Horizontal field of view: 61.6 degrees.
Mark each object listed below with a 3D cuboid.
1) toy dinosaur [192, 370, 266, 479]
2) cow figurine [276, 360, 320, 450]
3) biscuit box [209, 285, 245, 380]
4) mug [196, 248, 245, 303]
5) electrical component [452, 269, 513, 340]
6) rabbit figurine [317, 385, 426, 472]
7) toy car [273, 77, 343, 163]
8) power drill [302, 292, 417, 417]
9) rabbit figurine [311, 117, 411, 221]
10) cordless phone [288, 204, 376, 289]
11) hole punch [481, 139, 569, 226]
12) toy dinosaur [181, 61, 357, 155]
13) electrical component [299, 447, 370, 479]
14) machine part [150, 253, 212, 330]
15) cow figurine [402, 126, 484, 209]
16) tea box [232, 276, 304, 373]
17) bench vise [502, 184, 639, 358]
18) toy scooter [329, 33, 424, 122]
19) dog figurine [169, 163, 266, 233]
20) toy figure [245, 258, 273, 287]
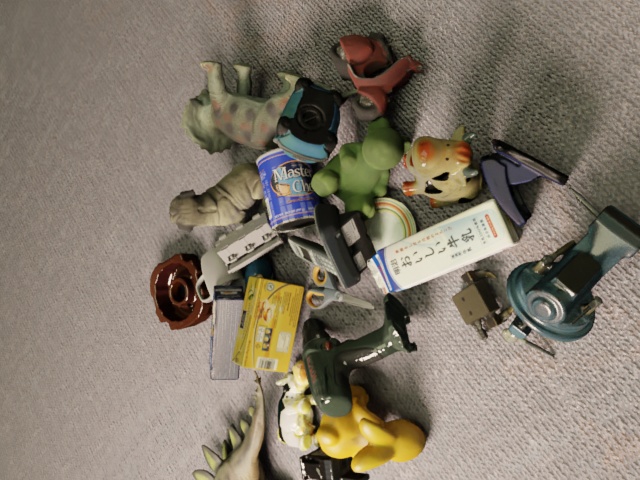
[{"bbox_3d":[-0.165,0.487,1.089,0.199,0.105,0.470,35,112,31],"label":"toy dinosaur"},{"bbox_3d":[-0.046,0.314,1.040,0.098,0.068,0.167,-6,85,41],"label":"cow figurine"},{"bbox_3d":[-0.193,0.193,1.104,0.059,0.063,0.202,-116,31,-62],"label":"biscuit box"},{"bbox_3d":[-0.219,0.078,1.152,0.109,0.080,0.107,-38,57,12],"label":"mug"},{"bbox_3d":[0.256,0.096,0.845,0.102,0.045,0.078,61,148,22],"label":"electrical component"},{"bbox_3d":[0.091,0.323,0.907,0.173,0.162,0.122,9,82,17],"label":"rabbit figurine"},{"bbox_3d":[-0.025,-0.201,0.956,0.103,0.109,0.161,134,150,-65],"label":"toy car"},{"bbox_3d":[0.055,0.175,0.930,0.207,0.085,0.232,-29,31,15],"label":"power drill"},{"bbox_3d":[0.093,-0.130,0.898,0.121,0.159,0.170,43,148,-5],"label":"rabbit figurine"},{"bbox_3d":[-0.003,-0.003,0.956,0.184,0.089,0.146,19,144,45],"label":"cordless phone"},{"bbox_3d":[0.283,-0.085,0.778,0.116,0.142,0.092,38,115,17],"label":"hole punch"},{"bbox_3d":[-0.124,-0.248,1.074,0.405,0.131,0.192,19,116,24],"label":"toy dinosaur"},{"bbox_3d":[0.029,0.411,0.978,0.119,0.075,0.047,-13,83,39],"label":"electrical component"},{"bbox_3d":[-0.313,0.118,1.233,0.180,0.056,0.179,0,89,33],"label":"machine part"},{"bbox_3d":[0.190,-0.102,0.800,0.127,0.194,0.085,-7,76,34],"label":"cow figurine"},{"bbox_3d":[-0.100,0.160,1.031,0.068,0.098,0.169,-4,72,63],"label":"tea box"},{"bbox_3d":[0.327,0.064,0.736,0.129,0.224,0.240,35,142,13],"label":"bench vise"},{"bbox_3d":[0.101,-0.300,0.937,0.135,0.075,0.184,-27,63,12],"label":"toy scooter"},{"bbox_3d":[-0.194,-0.094,1.071,0.121,0.190,0.172,26,102,32],"label":"dog figurine"},{"bbox_3d":[-0.127,0.113,1.093,0.058,0.064,0.154,0,81,13],"label":"toy figure"}]
